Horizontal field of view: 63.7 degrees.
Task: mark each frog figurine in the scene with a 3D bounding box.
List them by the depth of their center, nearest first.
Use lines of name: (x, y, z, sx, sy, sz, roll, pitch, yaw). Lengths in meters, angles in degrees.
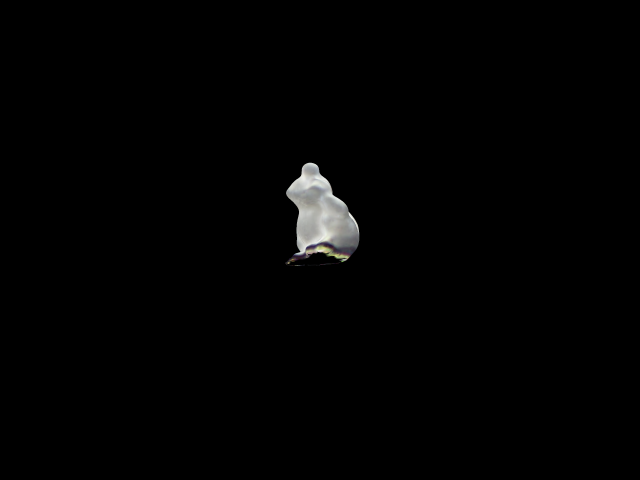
frog figurine: (0.003, -0.043, 0.850, 0.123, 0.162, 0.135, 4, -18, -12)
